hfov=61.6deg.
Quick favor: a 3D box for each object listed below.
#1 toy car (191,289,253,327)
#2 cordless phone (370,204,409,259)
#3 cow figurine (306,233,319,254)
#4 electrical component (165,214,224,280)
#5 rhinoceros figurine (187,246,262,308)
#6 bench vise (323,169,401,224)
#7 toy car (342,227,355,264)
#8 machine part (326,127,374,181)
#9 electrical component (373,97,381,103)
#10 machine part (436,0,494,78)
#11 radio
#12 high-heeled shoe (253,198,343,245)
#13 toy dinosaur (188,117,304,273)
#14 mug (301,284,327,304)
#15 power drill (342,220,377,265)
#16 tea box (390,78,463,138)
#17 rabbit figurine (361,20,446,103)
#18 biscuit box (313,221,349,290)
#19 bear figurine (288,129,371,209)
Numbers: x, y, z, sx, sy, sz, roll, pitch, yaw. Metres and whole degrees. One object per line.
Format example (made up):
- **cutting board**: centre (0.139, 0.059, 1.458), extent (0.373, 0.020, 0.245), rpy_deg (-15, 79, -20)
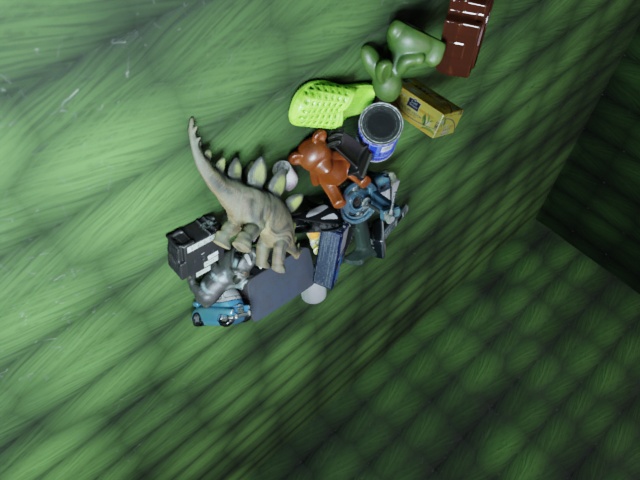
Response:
- **toy car**: centre (-0.247, 0.158, 1.326), extent (0.109, 0.162, 0.103), rpy_deg (-7, 89, -49)
- **cordless phone**: centre (0.236, -0.038, 1.833), extent (0.184, 0.089, 0.146), rpy_deg (-46, 155, -13)
- **cow figurine**: centre (-0.002, -0.006, 1.506), extent (0.068, 0.098, 0.167), rpy_deg (-29, 139, -2)
- **electrical component**: centre (-0.268, 0.022, 1.157), extent (0.115, 0.058, 0.134), rpy_deg (-28, 149, -31)
- **rhinoceros figurine**: centre (-0.220, 0.079, 1.253), extent (0.190, 0.112, 0.073), rpy_deg (-40, 153, 5)
- **bench vise**: centre (0.137, -0.105, 1.394), extent (0.224, 0.241, 0.128), rpy_deg (-13, 120, -25)
- **toy car**: centre (0.058, 0.014, 1.659), extent (0.073, 0.056, 0.201), rpy_deg (-15, 139, -39)
- **machine part**: centre (0.070, -0.196, 1.209), extent (0.138, 0.039, 0.084), rpy_deg (39, 75, -41)
- **electrical component**: centre (0.149, -0.351, 1.303), extent (0.063, 0.021, 0.094), rpy_deg (-26, 147, -37)
- **machine part**: centre (0.335, -0.490, 1.222), extent (0.200, 0.087, 0.201), rpy_deg (87, 22, -57)
- **radio**: centre (-0.120, 0.105, 1.442), extent (0.229, 0.073, 0.130), rpy_deg (-32, 125, -35)
- **high-heeled shoe**: centre (-0.067, -0.019, 1.306), extent (0.249, 0.145, 0.086), rpy_deg (-38, 153, -23)
- **toy dinosaur**: centre (-0.141, -0.066, 1.114), extent (0.470, 0.105, 0.198), rpy_deg (42, 63, -56)
- **mug**: centre (-0.013, 0.133, 1.694), extent (0.109, 0.081, 0.107), rpy_deg (-32, 142, -19)
- **power drill**: centre (0.095, -0.035, 1.550), extent (0.232, 0.086, 0.207), rpy_deg (-25, 110, -43)
- **tea box**: centre (0.254, -0.328, 1.327), extent (0.098, 0.170, 0.068), rpy_deg (-21, 145, -41)
- **rabbit figurine**: centre (0.169, -0.380, 1.174), extent (0.159, 0.121, 0.170), rpy_deg (-4, 130, -46)
- **biscuit box**: centre (0.027, 0.038, 1.430), extent (0.059, 0.063, 0.202), rpy_deg (-56, 162, -48)
- **bear figurine**: centre (0.022, -0.167, 1.253), extent (0.120, 0.132, 0.195), rpy_deg (-41, 162, 8)
